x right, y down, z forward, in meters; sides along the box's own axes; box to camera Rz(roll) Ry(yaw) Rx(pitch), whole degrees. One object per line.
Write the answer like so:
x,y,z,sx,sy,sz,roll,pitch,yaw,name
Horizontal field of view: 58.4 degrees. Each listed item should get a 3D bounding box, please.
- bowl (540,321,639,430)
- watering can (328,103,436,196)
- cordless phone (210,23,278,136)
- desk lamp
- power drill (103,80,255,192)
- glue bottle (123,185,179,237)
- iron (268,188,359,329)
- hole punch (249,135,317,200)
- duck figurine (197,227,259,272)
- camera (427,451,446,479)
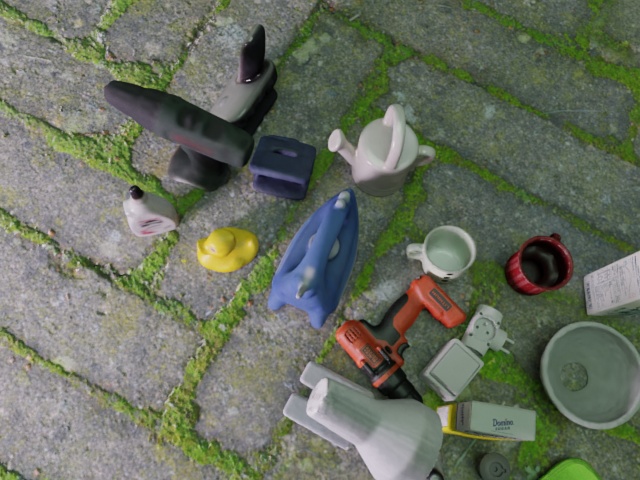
0.426,0.219,0.926,0.167,0.075,0.167,1,74,-3,bowl
0.104,-0.151,0.951,0.173,0.194,0.101,-17,75,-8,watering can
-0.134,-0.273,0.976,0.094,0.185,0.148,24,74,4,cordless phone
0.053,0.258,0.817,0.203,0.213,0.118,27,74,4,desk lamp
-0.216,-0.160,0.925,0.229,0.208,0.076,18,73,2,power drill
-0.276,-0.050,0.907,0.078,0.173,0.037,-18,75,-8,glue bottle
0.009,0.003,0.927,0.118,0.141,0.258,22,73,3,iron
-0.065,-0.135,0.989,0.108,0.091,0.101,12,73,0,hole punch
-0.154,0.008,0.944,0.104,0.086,0.077,-10,74,-7,duck figurine
0.128,0.389,0.842,0.137,0.101,0.143,-14,75,-8,camera
